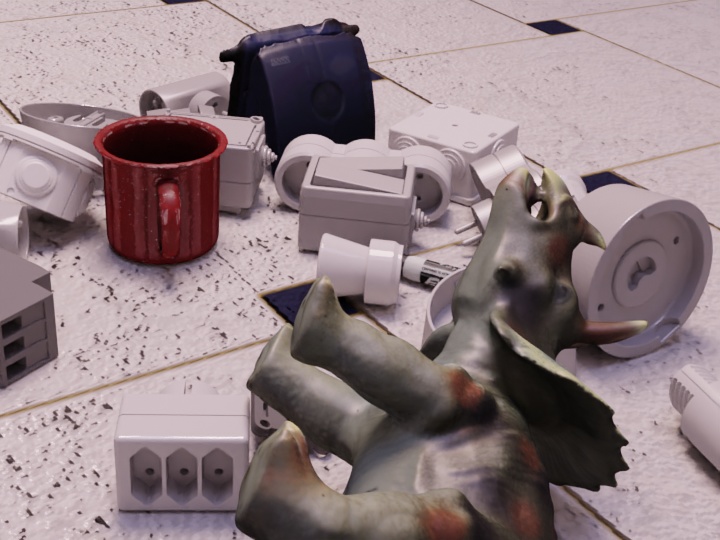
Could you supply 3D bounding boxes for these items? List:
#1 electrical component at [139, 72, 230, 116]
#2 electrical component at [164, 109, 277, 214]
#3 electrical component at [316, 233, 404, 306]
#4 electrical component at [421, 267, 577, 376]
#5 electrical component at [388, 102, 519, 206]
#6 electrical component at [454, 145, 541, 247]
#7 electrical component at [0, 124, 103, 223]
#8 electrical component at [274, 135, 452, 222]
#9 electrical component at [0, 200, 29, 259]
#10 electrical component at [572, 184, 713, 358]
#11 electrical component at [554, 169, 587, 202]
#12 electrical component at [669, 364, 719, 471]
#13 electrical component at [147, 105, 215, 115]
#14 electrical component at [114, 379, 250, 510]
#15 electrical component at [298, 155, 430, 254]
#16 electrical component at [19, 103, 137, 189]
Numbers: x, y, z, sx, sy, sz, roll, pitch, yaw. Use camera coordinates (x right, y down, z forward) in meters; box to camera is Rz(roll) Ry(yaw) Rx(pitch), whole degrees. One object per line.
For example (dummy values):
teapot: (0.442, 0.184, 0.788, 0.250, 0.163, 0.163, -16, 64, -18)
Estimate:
electrical component: (-0.144, -0.144, 0.967, 0.079, 0.043, 0.077, 27, 36, 34)
electrical component: (-0.113, -0.084, 0.846, 0.096, 0.061, 0.061, 5, 30, 3)
electrical component: (0.000, 0.000, 0.730, 0.055, 0.045, 0.045, 6, 30, 3)
electrical component: (0.087, 0.043, 0.671, 0.099, 0.064, 0.099, -2, 42, 2)
electrical component: (0.079, -0.102, 0.917, 0.100, 0.048, 0.100, 20, 34, 27)
electrical component: (0.107, -0.038, 0.807, 0.074, 0.052, 0.138, -24, 33, 1)
electrical component: (-0.231, -0.070, 0.784, 0.080, 0.051, 0.080, 22, -4, 2)
electrical component: (0.005, -0.080, 0.864, 0.138, 0.052, 0.073, 6, 30, 4)
electrical component: (-0.272, -0.032, 0.752, 0.077, 0.043, 0.079, 0, 29, -7)
electrical component: (0.169, -0.004, 0.701, 0.108, 0.108, 0.060, -14, 28, -29)
electrical component: (0.163, -0.052, 0.849, 0.040, 0.040, 0.046, -1, 35, -9)
electrical component: (0.206, 0.085, 0.608, 0.043, 0.043, 0.081, -7, 31, -19)
electrical component: (-0.149, -0.114, 0.912, 0.055, 0.048, 0.066, -10, 32, -10)
electrical component: (-0.091, 0.084, 0.567, 0.066, 0.047, 0.076, 1, 30, -5)
electrical component: (0.005, -0.050, 0.801, 0.096, 0.061, 0.061, 6, 30, 3)
electrical component: (-0.222, -0.107, 0.870, 0.099, 0.064, 0.099, 3, 30, -2)
